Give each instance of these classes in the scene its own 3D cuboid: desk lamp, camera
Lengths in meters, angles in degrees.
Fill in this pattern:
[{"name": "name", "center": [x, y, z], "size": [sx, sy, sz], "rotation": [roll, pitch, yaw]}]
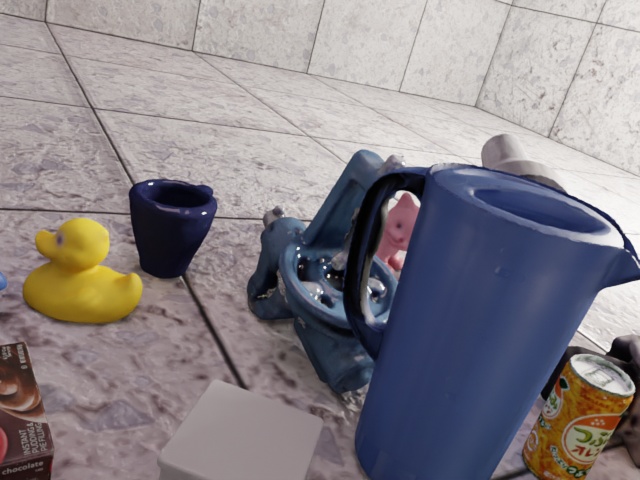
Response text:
[{"name": "desk lamp", "center": [0.232, -0.028, 0.776], "size": [0.118, 0.213, 0.203], "rotation": [14, 23, -5]}, {"name": "camera", "center": [0.302, 0.141, 0.577], "size": [0.136, 0.101, 0.143], "rotation": [20, 23, 10]}]

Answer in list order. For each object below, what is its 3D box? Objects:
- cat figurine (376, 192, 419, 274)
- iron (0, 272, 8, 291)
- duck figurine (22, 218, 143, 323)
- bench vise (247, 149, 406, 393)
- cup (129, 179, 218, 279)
[{"name": "cat figurine", "center": [0.096, -0.017, 0.784], "size": [0.127, 0.118, 0.067], "rotation": [27, 25, 25]}, {"name": "iron", "center": [-0.360, 0.011, 0.385], "size": [0.118, 0.141, 0.259], "rotation": [27, 25, 25]}, {"name": "duck figurine", "center": [-0.214, 0.023, 0.526], "size": [0.104, 0.086, 0.077], "rotation": [13, 23, -6]}, {"name": "bench vise", "center": [-0.003, 0.004, 0.537], "size": [0.206, 0.220, 0.122], "rotation": [31, 27, 32]}, {"name": "cup", "center": [-0.160, -0.012, 0.632], "size": [0.091, 0.095, 0.118], "rotation": [22, 23, 13]}]
